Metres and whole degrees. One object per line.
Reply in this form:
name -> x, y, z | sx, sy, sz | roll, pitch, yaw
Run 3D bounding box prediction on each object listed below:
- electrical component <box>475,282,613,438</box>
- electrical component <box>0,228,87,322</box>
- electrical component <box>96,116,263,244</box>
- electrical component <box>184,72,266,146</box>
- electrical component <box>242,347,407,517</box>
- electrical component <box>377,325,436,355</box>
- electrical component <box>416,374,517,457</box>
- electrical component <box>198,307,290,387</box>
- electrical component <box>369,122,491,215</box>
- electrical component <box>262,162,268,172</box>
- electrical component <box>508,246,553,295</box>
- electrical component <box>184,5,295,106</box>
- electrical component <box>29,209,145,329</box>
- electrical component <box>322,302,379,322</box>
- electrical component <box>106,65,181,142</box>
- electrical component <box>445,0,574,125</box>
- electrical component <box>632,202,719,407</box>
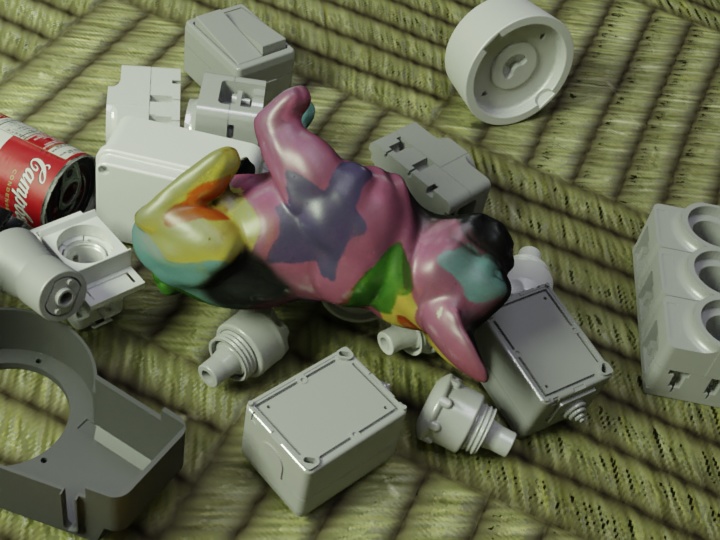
electrical component -> 0.121, 0.069, 0.735 | 0.062, 0.061, 0.096 | -19, 61, -27
electrical component -> -0.203, 0.005, 0.677 | 0.065, 0.044, 0.044 | 28, 46, 35
electrical component -> -0.132, -0.056, 0.785 | 0.113, 0.078, 0.057 | 13, 43, 0
electrical component -> -0.105, -0.100, 0.824 | 0.056, 0.089, 0.050 | 7, 46, -5
electrical component -> -0.019, 0.099, 0.671 | 0.096, 0.061, 0.062 | -28, 57, -33
electrical component -> 0.041, 0.039, 0.754 | 0.062, 0.043, 0.043 | -25, 56, -30
electrical component -> 0.071, 0.100, 0.702 | 0.062, 0.048, 0.048 | 27, 47, 5
electrical component -> -0.080, 0.054, 0.714 | 0.043, 0.043, 0.062 | 35, 50, 20
electrical component -> 0.055, -0.070, 0.857 | 0.056, 0.050, 0.089 | -30, 59, -33
electrical component -> -0.039, -0.051, 0.823 | 0.081, 0.043, 0.043 | 29, 48, 16
electrical component -> 0.123, 0.008, 0.801 | 0.043, 0.043, 0.062 | 16, 45, 4
electrical component -> -0.109, -0.187, 0.927 | 0.062, 0.061, 0.096 | -27, 57, -31
electrical component -> -0.186, 0.002, 0.727 | 0.042, 0.063, 0.081 | -25, 57, -35
electrical component -> 0.000, 0.000, 0.774 | 0.078, 0.058, 0.057 | 11, 43, -2
electrical component -> -0.172, -0.117, 0.854 | 0.056, 0.050, 0.089 | 2, 46, -11
electrical component -> 0.127, -0.190, 0.951 | 0.108, 0.108, 0.060 | -12, 44, -22
electrical component -> 0.260, 0.023, 0.803 | 0.089, 0.061, 0.150 | 11, 46, -1
